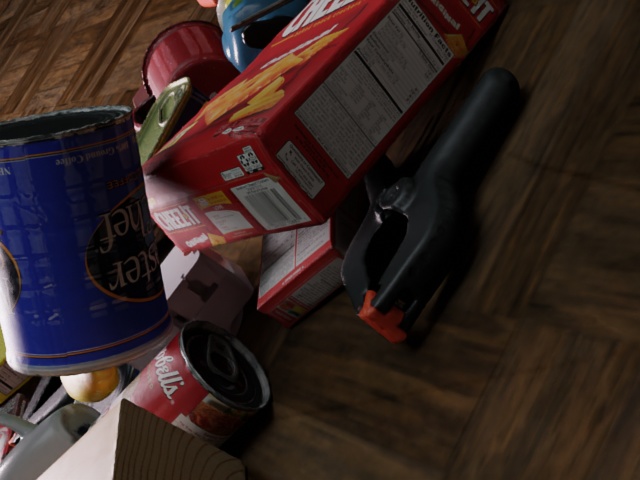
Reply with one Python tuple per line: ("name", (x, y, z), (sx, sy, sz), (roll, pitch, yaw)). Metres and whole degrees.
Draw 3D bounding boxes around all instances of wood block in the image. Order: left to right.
("wood block", (-0.141, 0.197, 0.607), (0.206, 0.090, 0.090), (-42, 29, 24))

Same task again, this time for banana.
("banana", (-0.171, 0.072, 0.759), (0.198, 0.037, 0.070), (-129, 35, -60))

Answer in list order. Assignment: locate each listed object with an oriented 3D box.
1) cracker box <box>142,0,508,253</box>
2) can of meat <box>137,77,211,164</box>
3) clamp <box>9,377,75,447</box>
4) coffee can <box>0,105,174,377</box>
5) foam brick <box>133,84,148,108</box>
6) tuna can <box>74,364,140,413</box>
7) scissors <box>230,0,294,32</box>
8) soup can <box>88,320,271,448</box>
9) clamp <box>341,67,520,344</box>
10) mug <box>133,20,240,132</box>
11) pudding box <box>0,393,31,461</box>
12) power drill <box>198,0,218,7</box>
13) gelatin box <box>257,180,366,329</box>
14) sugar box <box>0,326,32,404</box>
("cracker box", (-0.004, -0.093, 0.678), (0.164, 0.072, 0.213), (-11, 34, 55))
("can of meat", (-0.102, -0.064, 0.850), (0.058, 0.083, 0.102), (-9, 52, 56))
("clamp", (-0.173, 0.083, 0.851), (0.210, 0.036, 0.165), (-58, 24, -12))
("coffee can", (-0.150, -0.002, 0.641), (0.103, 0.140, 0.103), (-7, 16, 2))
("foam brick", (-0.144, -0.134, 1.041), (0.053, 0.051, 0.078), (-52, 26, 9))
("tuna can", (-0.145, 0.119, 0.767), (0.086, 0.033, 0.086), (-40, 30, 28))
("scissors", (0.019, -0.199, 0.791), (0.096, 0.016, 0.201), (-15, 19, 35))
("soup can", (-0.088, 0.107, 0.648), (0.102, 0.068, 0.068), (-46, 28, 20))
("clamp", (0.046, -0.016, 0.602), (0.120, 0.039, 0.171), (-28, 30, 53))
("mug", (-0.114, -0.130, 0.933), (0.117, 0.093, 0.081), (-31, 33, -1))
("pudding box", (-0.278, 0.195, 0.893), (0.114, 0.039, 0.090), (-41, 30, 26))
("power drill", (-0.041, -0.289, 0.984), (0.187, 0.057, 0.184), (-35, 17, -6))
("gelatin box", (-0.004, 0.001, 0.674), (0.073, 0.030, 0.089), (-40, 30, 32))
("sugar box", (-0.282, 0.088, 0.948), (0.176, 0.048, 0.093), (-43, 46, -2))
